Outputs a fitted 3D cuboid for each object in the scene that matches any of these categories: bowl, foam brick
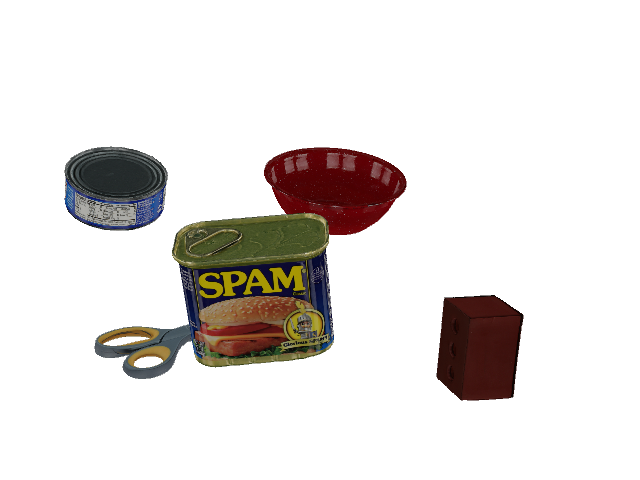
[{"bbox_3d":[0.014,-0.050,1.208,0.162,0.055,0.162,5,27,-3],"label":"bowl"},{"bbox_3d":[0.135,0.091,0.915,0.051,0.078,0.053,-3,17,-20],"label":"foam brick"}]

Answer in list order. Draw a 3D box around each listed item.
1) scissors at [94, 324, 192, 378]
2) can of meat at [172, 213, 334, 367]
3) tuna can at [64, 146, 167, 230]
[{"bbox_3d":[-0.140,0.110,1.152,0.201,0.016,0.096,-6,29,-23],"label":"scissors"},{"bbox_3d":[-0.042,0.034,0.713,0.102,0.084,0.057,-5,28,1],"label":"can of meat"},{"bbox_3d":[-0.174,-0.044,0.906,0.086,0.034,0.086,7,33,-5],"label":"tuna can"}]
